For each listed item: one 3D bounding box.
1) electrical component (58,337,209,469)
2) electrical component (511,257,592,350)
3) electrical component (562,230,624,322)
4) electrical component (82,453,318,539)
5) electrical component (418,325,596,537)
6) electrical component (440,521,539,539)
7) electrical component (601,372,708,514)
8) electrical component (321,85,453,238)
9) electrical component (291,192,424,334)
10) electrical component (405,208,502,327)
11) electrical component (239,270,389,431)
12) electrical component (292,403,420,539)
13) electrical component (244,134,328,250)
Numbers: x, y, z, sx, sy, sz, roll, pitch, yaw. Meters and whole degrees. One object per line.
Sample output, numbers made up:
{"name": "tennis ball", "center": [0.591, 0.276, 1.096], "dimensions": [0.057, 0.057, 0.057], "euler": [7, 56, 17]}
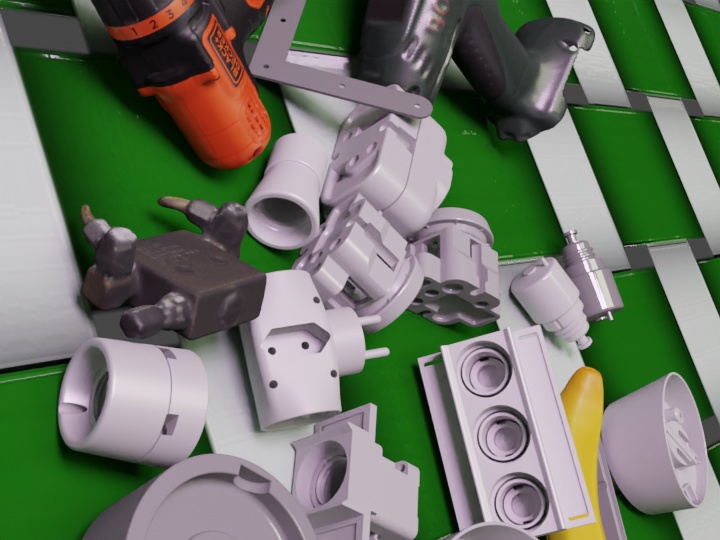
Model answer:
{"name": "electrical component", "center": [-0.103, 0.059, 0.481], "dimensions": [0.047, 0.055, 0.055], "euler": [17, 56, -38]}
{"name": "electrical component", "center": [0.146, 0.027, 0.799], "dimensions": [0.078, 0.040, 0.040], "euler": [51, 39, -15]}
{"name": "electrical component", "center": [0.179, 0.006, 0.848], "dimensions": [0.040, 0.040, 0.078], "euler": [-2, 70, -50]}
{"name": "electrical component", "center": [-0.073, 0.139, 0.461], "dimensions": [0.108, 0.060, 0.108], "euler": [27, 49, -37]}
{"name": "electrical component", "center": [0.090, 0.105, 0.663], "dimensions": [0.063, 0.079, 0.121], "euler": [46, 29, -69]}
{"name": "electrical component", "center": [0.063, 0.191, 0.584], "dimensions": [0.099, 0.064, 0.099], "euler": [27, 50, -37]}
{"name": "electrical component", "center": [0.229, 0.133, 0.811], "dimensions": [0.099, 0.064, 0.099], "euler": [28, 48, -36]}
{"name": "electrical component", "center": [0.020, -0.064, 0.696], "dimensions": [0.059, 0.054, 0.095], "euler": [40, 43, -27]}
{"name": "electrical component", "center": [0.000, 0.000, 0.633], "dimensions": [0.057, 0.058, 0.078], "euler": [44, 41, -18]}
{"name": "electrical component", "center": [0.059, -0.004, 0.703], "dimensions": [0.078, 0.058, 0.057], "euler": [27, 52, -37]}
{"name": "electrical component", "center": [-0.023, 0.041, 0.577], "dimensions": [0.079, 0.043, 0.077], "euler": [-8, 74, -21]}
{"name": "electrical component", "center": [-0.002, 0.118, 0.572], "dimensions": [0.064, 0.042, 0.081], "euler": [34, 46, -37]}
{"name": "electrical component", "center": [-0.040, -0.049, 0.630], "dimensions": [0.044, 0.044, 0.065], "euler": [41, 38, -25]}
